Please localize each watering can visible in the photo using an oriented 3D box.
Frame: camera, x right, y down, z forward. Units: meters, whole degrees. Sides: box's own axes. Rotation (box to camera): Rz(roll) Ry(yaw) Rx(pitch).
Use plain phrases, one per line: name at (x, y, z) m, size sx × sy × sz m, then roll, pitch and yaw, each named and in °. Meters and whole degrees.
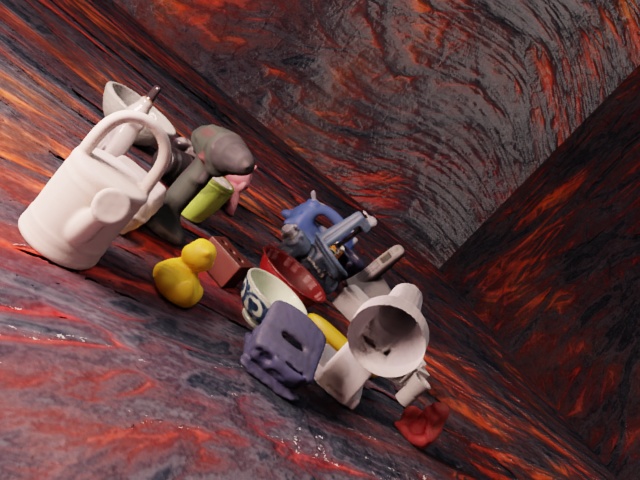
watering can at (-0.249, -0.061, 0.669) m, size 0.101 × 0.194 × 0.172 m, roll 28°, pitch 18°, yaw -53°

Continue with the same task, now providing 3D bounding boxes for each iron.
iron at (0.020, -0.016, 1.571) m, size 0.259 × 0.141 × 0.118 m, roll 38°, pitch 12°, yaw -23°

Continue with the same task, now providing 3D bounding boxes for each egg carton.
egg carton at (-0.295, -0.071, 0.868) m, size 0.107 × 0.069 × 0.150 m, roll 40°, pitch 11°, yaw -14°

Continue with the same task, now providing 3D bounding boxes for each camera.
camera at (-0.280, -0.160, 1.178) m, size 0.143 × 0.100 × 0.137 m, roll 48°, pitch 12°, yaw 26°

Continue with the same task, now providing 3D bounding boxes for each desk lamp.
desk lamp at (0.084, 0.164, 0.927) m, size 0.118 × 0.213 × 0.203 m, roll 43°, pitch 11°, yaw 1°

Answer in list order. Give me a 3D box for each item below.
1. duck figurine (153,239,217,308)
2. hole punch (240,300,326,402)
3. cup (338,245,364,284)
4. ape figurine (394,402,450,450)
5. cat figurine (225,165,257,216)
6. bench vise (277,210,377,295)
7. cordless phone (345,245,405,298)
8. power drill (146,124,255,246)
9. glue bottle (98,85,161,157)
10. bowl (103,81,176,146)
duck figurine at (-0.182, 0.039, 0.808) m, size 0.078 × 0.086 × 0.104 m, roll 38°, pitch 12°, yaw -24°
hole punch at (-0.048, 0.156, 0.818) m, size 0.109 × 0.091 × 0.101 m, roll 40°, pitch 11°, yaw -14°
cup at (0.053, 0.074, 1.467) m, size 0.092 × 0.095 × 0.118 m, roll 41°, pitch 11°, yaw -7°
ape figurine at (0.190, 0.322, 1.014) m, size 0.076 × 0.092 × 0.077 m, roll 38°, pitch 12°, yaw -23°
cat figurine at (-0.193, -0.132, 1.331) m, size 0.067 × 0.117 × 0.127 m, roll 38°, pitch 12°, yaw -23°
bench vise at (0.018, 0.012, 1.254) m, size 0.121 × 0.219 × 0.208 m, roll 50°, pitch 13°, yaw 33°
cordless phone at (0.163, 0.098, 1.526) m, size 0.094 × 0.185 × 0.147 m, roll 36°, pitch 13°, yaw -30°
power drill at (-0.198, -0.098, 0.946) m, size 0.076 × 0.208 × 0.229 m, roll 35°, pitch 13°, yaw -34°
glue bottle at (-0.321, -0.190, 0.957) m, size 0.037 × 0.173 × 0.078 m, roll 33°, pitch 14°, yaw -41°
bowl at (-0.391, -0.250, 1.200) m, size 0.168 × 0.074 × 0.167 m, roll 41°, pitch 11°, yaw -9°
